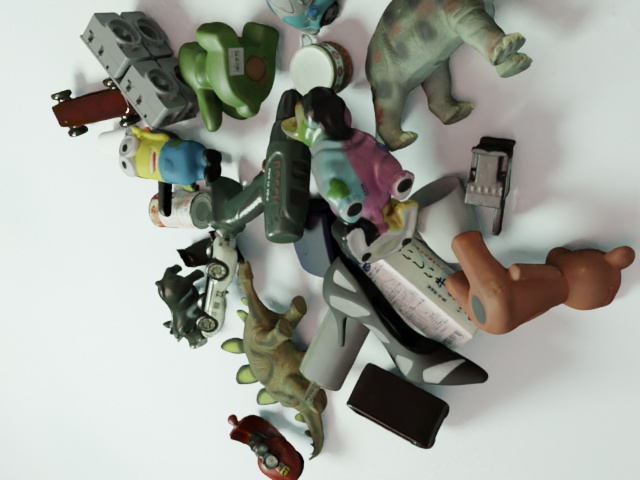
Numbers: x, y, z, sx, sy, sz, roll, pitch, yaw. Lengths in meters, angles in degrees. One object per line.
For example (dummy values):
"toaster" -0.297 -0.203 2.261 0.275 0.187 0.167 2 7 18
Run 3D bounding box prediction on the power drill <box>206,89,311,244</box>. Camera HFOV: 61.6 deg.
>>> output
"power drill" -0.091 -0.097 0.842 0.207 0.086 0.232 -17 71 38

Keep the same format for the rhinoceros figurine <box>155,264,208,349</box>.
"rhinoceros figurine" -0.255 0.134 1.039 0.073 0.112 0.190 10 136 21

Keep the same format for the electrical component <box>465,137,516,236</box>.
"electrical component" 0.220 -0.068 0.696 0.048 0.075 0.119 13 120 24

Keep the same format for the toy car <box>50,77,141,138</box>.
"toy car" -0.416 -0.247 0.998 0.202 0.053 0.089 -4 120 28

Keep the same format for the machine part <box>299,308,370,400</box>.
"machine part" 0.036 0.147 0.855 0.079 0.079 0.243 27 92 18

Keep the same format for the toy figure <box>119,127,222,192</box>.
"toy figure" -0.241 -0.125 0.867 0.180 0.089 0.082 8 78 18

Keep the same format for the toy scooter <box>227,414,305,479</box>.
"toy scooter" -0.115 0.392 1.044 0.184 0.075 0.135 33 168 46

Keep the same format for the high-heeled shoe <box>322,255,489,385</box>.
"high-heeled shoe" 0.117 0.108 0.753 0.249 0.086 0.145 10 107 21

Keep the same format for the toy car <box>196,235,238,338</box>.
"toy car" -0.184 0.083 0.956 0.056 0.074 0.201 7 119 -16

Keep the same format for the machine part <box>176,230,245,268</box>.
"machine part" -0.206 0.022 1.007 0.139 0.039 0.084 -12 111 32

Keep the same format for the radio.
"radio" 0.118 0.259 0.825 0.131 0.073 0.229 26 166 15

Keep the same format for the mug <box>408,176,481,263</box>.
"mug" 0.168 -0.019 0.746 0.110 0.081 0.107 -16 113 46

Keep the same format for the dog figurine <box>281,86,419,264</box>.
"dog figurine" 0.031 -0.096 0.715 0.219 0.108 0.191 58 170 36

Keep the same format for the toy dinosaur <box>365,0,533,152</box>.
"toy dinosaur" 0.130 -0.241 0.649 0.405 0.131 0.192 -35 75 46

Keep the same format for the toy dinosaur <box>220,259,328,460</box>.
"toy dinosaur" -0.062 0.243 0.988 0.199 0.105 0.470 -7 113 40

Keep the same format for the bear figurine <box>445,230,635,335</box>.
"bear figurine" 0.279 0.043 0.687 0.120 0.196 0.132 80 167 -47

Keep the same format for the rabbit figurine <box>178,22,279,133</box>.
"rabbit figurine" -0.147 -0.254 0.822 0.170 0.121 0.158 21 130 42

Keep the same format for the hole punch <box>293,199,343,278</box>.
"hole punch" -0.002 -0.003 0.848 0.116 0.092 0.142 -1 114 35

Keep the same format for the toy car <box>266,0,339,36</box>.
"toy car" -0.023 -0.349 0.692 0.109 0.103 0.161 38 127 9
